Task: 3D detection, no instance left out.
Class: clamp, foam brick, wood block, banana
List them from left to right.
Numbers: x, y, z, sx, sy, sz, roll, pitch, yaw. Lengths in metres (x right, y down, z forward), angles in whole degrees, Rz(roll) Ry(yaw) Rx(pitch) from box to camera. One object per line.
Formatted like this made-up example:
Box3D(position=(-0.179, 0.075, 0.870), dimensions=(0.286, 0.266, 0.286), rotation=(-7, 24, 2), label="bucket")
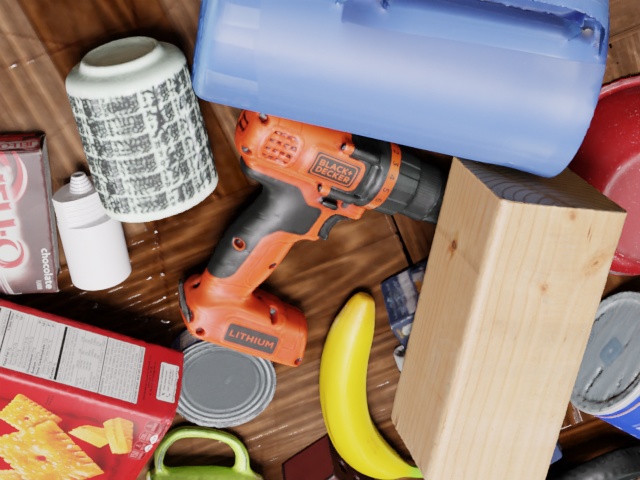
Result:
Box3D(position=(0.012, 0.215, 0.899), dimensions=(0.051, 0.053, 0.078), rotation=(-35, 119, 13), label="foam brick")
Box3D(position=(0.033, 0.130, 0.865), dimensions=(0.069, 0.037, 0.198), rotation=(-26, 122, -11), label="banana")
Box3D(position=(0.122, 0.057, 0.728), dimensions=(0.090, 0.091, 0.206), rotation=(5, 112, -17), label="wood block")
Box3D(position=(0.210, 0.209, 0.900), dimensions=(0.171, 0.039, 0.120), rotation=(-22, 162, -10), label="clamp")

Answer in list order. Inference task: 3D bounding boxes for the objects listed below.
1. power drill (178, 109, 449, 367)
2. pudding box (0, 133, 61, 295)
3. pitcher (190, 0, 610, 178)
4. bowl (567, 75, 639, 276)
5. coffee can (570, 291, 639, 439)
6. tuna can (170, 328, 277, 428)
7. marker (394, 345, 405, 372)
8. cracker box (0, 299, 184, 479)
Box3D(position=(-0.005, 0.001, 0.771), dimensions=(0.184, 0.057, 0.188), rotation=(20, 114, -23), label="power drill")
Box3D(position=(-0.231, -0.017, 0.740), dimensions=(0.090, 0.039, 0.113), rotation=(-3, 120, -5), label="pudding box")
Box3D(position=(0.048, -0.125, 0.657), dimensions=(0.242, 0.145, 0.149), rotation=(8, 122, -9), label="pitcher")
Box3D(position=(0.239, -0.035, 0.770), dimensions=(0.162, 0.055, 0.162), rotation=(0, 115, -1), label="bowl")
Box3D(position=(0.280, 0.115, 0.846), dimensions=(0.140, 0.103, 0.103), rotation=(28, 113, -21), label="coffee can")
Box3D(position=(-0.078, 0.103, 0.833), dimensions=(0.086, 0.034, 0.086), rotation=(-3, 120, -6), label="tuna can")
Box3D(position=(0.085, 0.137, 0.883), dimensions=(0.020, 0.020, 0.121), rotation=(-17, 121, 3), label="marker")
Box3D(position=(-0.228, 0.123, 0.781), dimensions=(0.213, 0.072, 0.164), rotation=(18, 134, -18), label="cracker box")
